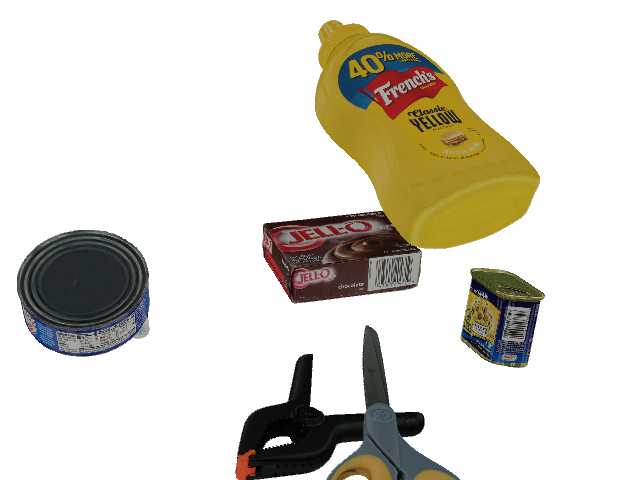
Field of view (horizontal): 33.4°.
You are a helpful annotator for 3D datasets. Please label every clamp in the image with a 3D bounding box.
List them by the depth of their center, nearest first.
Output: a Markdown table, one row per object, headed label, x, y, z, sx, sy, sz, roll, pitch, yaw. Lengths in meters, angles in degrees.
| label | x | y | z | sx | sy | sz | roll | pitch | yaw |
| --- | --- | --- | --- | --- | --- | --- | --- | --- | --- |
| clamp | -0.003 | 0.190 | 1.079 | 0.165 | 0.036 | 0.209 | 20 | 28 | 26 |

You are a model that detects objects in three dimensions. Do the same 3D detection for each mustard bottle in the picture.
| label | x | y | z | sx | sy | sz | roll | pitch | yaw |
| --- | --- | --- | --- | --- | --- | --- | --- | --- | --- |
| mustard bottle | 0.051 | -0.081 | 0.695 | 0.096 | 0.192 | 0.058 | -16 | -37 | -25 |

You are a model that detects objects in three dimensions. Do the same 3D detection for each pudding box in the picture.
| label | x | y | z | sx | sy | sz | roll | pitch | yaw |
| --- | --- | --- | --- | --- | --- | --- | --- | --- | --- |
| pudding box | 0.016 | 0.012 | 0.891 | 0.113 | 0.039 | 0.090 | -5 | 26 | -17 |

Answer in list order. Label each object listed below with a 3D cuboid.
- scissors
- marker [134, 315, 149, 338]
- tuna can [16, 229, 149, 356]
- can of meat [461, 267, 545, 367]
| label | x | y | z | sx | sy | sz | roll | pitch | yaw |
| --- | --- | --- | --- | --- | --- | --- | --- | --- | --- |
| scissors | 0.052 | 0.115 | 0.622 | 0.096 | 0.016 | 0.201 | 13 | 31 | 9 |
| marker | -0.171 | 0.046 | 0.982 | 0.020 | 0.020 | 0.121 | 0 | 33 | -14 |
| tuna can | -0.158 | 0.035 | 0.715 | 0.086 | 0.086 | 0.034 | 0 | -42 | -5 |
| can of meat | 0.201 | 0.086 | 1.193 | 0.057 | 0.084 | 0.102 | 4 | 14 | -18 |
